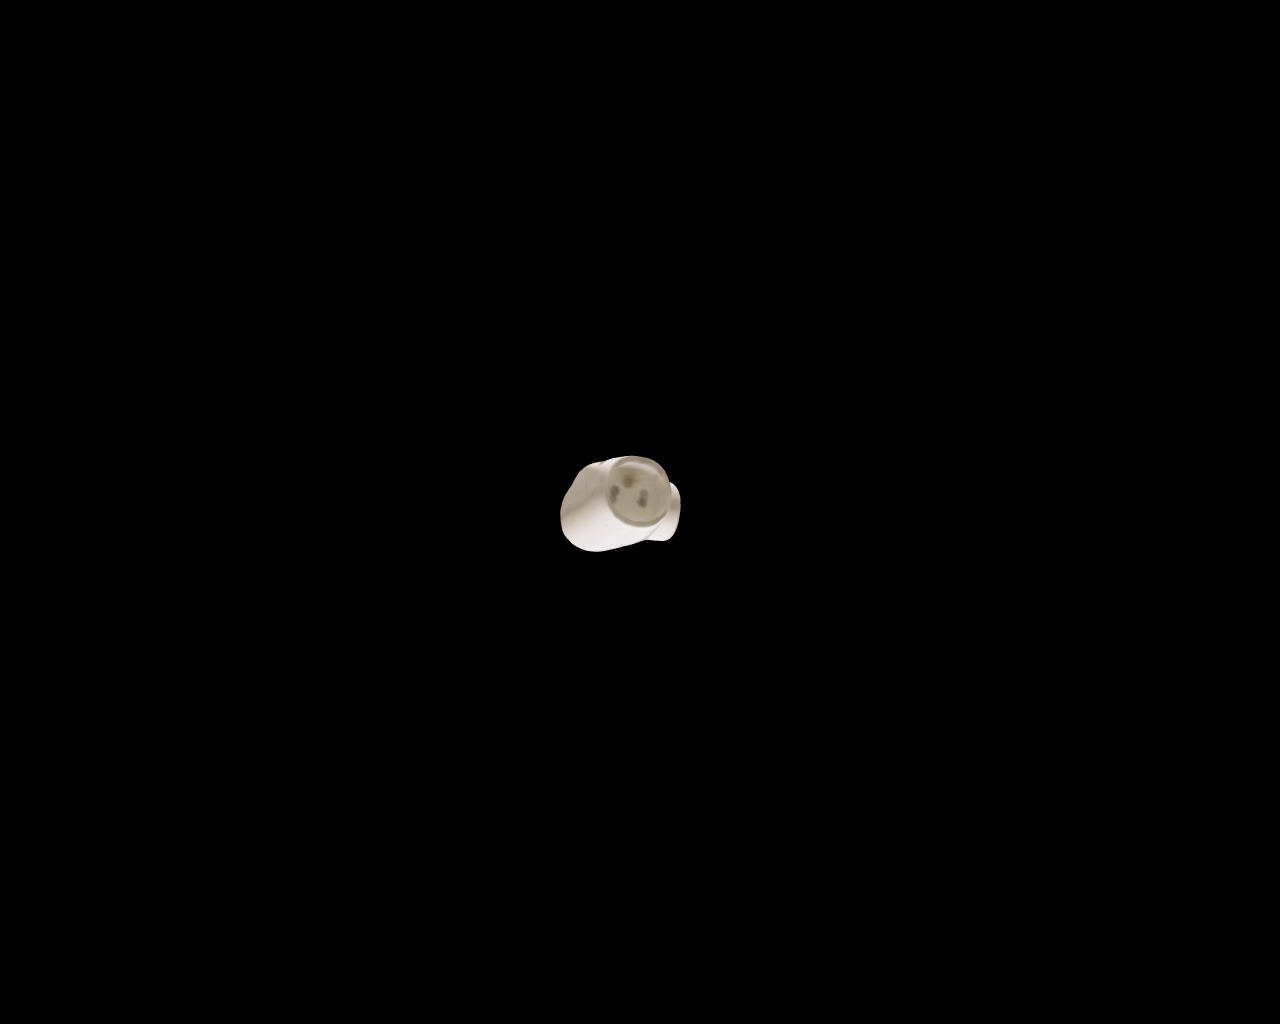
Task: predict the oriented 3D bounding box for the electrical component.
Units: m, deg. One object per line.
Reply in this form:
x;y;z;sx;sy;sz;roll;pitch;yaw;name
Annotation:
0.001;-0.003;0.650;0.079;0.044;0.077;6;-15;-23;electrical component
